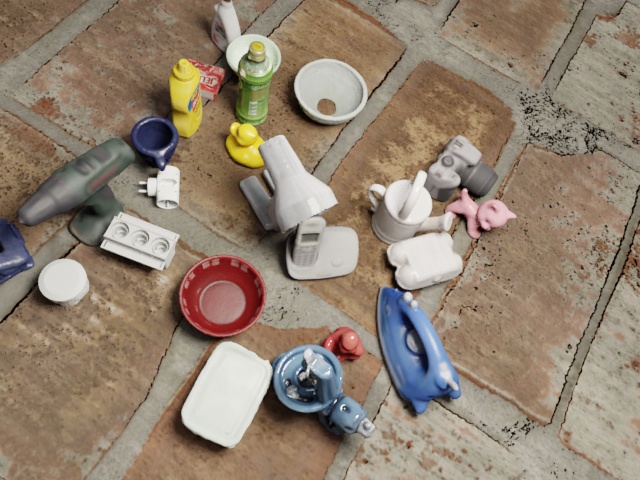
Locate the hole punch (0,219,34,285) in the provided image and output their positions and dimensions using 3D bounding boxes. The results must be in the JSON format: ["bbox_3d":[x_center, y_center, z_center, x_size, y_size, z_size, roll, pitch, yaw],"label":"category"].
[{"bbox_3d":[-0.588,0.015,1.033,0.101,0.091,0.108,-33,76,-21],"label":"hole punch"}]

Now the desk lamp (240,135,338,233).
[{"bbox_3d":[-0.068,-0.093,1.109,0.118,0.213,0.203,-28,75,-20],"label":"desk lamp"}]

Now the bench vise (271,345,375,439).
[{"bbox_3d":[0.016,0.246,0.975,0.207,0.219,0.121,23,65,0],"label":"bench vise"}]

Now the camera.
[{"bbox_3d":[0.318,-0.149,1.267,0.136,0.100,0.143,35,66,6],"label":"camera"}]

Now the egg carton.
[{"bbox_3d":[0.216,0.043,1.183,0.150,0.069,0.107,-16,71,-16],"label":"egg carton"}]

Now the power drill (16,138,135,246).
[{"bbox_3d":[-0.425,-0.073,1.036,0.075,0.208,0.230,35,65,6],"label":"power drill"}]

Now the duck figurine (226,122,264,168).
[{"bbox_3d":[-0.151,-0.208,1.213,0.104,0.086,0.078,37,66,6],"label":"duck figurine"}]

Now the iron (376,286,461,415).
[{"bbox_3d":[0.182,0.184,1.076,0.119,0.141,0.258,-18,71,-17],"label":"iron"}]

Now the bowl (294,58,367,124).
[{"bbox_3d":[0.020,-0.323,1.300,0.167,0.074,0.167,4,66,-9],"label":"bowl"}]

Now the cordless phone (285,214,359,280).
[{"bbox_3d":[0.010,0.004,1.097,0.148,0.185,0.094,-7,68,-13],"label":"cordless phone"}]

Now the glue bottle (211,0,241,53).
[{"bbox_3d":[-0.209,-0.492,1.275,0.078,0.173,0.037,43,67,9],"label":"glue bottle"}]

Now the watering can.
[{"bbox_3d":[0.182,-0.069,1.156,0.173,0.194,0.101,8,66,-7],"label":"watering can"}]

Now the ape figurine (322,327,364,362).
[{"bbox_3d":[0.048,0.195,1.073,0.078,0.092,0.076,25,65,1],"label":"ape figurine"}]

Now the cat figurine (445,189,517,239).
[{"bbox_3d":[0.346,-0.063,1.226,0.127,0.117,0.067,39,66,8],"label":"cat figurine"}]

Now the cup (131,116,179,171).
[{"bbox_3d":[-0.328,-0.178,1.162,0.092,0.095,0.117,-14,70,-16],"label":"cup"}]
